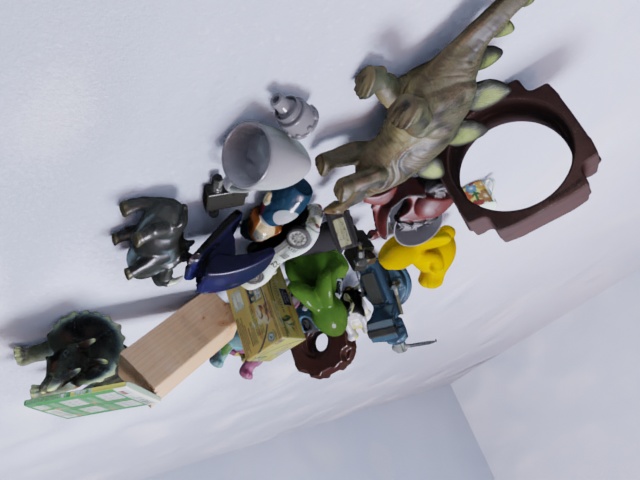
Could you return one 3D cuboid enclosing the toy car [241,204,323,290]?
[{"bbox_3d":[-0.066,0.011,0.893,0.056,0.073,0.202,40,121,-23],"label":"toy car"}]

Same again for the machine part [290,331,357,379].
[{"bbox_3d":[0.002,0.250,1.319,0.179,0.179,0.056,-32,151,19],"label":"machine part"}]

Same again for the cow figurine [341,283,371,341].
[{"bbox_3d":[0.073,0.149,1.251,0.068,0.167,0.098,-23,112,7],"label":"cow figurine"}]

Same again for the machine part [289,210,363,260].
[{"bbox_3d":[-0.002,-0.003,0.945,0.139,0.084,0.039,-20,-164,13],"label":"machine part"}]

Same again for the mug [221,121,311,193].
[{"bbox_3d":[-0.068,-0.095,0.695,0.109,0.081,0.107,-45,155,29],"label":"mug"}]

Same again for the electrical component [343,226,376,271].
[{"bbox_3d":[0.064,0.013,0.993,0.045,0.102,0.078,-2,138,-29],"label":"electrical component"}]

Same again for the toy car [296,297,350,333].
[{"bbox_3d":[-0.018,0.145,1.167,0.109,0.103,0.162,-10,178,-38],"label":"toy car"}]

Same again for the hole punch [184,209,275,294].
[{"bbox_3d":[-0.137,0.034,0.802,0.116,0.092,0.142,-46,-178,-26],"label":"hole punch"}]

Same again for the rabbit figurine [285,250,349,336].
[{"bbox_3d":[0.007,0.094,1.014,0.121,0.170,0.159,-25,155,4],"label":"rabbit figurine"}]

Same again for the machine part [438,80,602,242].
[{"bbox_3d":[0.284,-0.114,0.795,0.201,0.201,0.087,-30,156,15],"label":"machine part"}]

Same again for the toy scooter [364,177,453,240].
[{"bbox_3d":[0.141,-0.056,0.911,0.184,0.075,0.135,-1,126,-21],"label":"toy scooter"}]

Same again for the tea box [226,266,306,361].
[{"bbox_3d":[-0.105,0.126,0.988,0.098,0.170,0.068,-35,152,27],"label":"tea box"}]

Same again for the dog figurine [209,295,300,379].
[{"bbox_3d":[-0.133,0.173,1.136,0.108,0.192,0.219,33,100,-17],"label":"dog figurine"}]

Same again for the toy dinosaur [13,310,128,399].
[{"bbox_3d":[-0.429,0.241,1.028,0.192,0.131,0.404,-20,160,-4],"label":"toy dinosaur"}]

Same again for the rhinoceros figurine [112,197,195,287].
[{"bbox_3d":[-0.235,0.005,0.774,0.112,0.073,0.190,-20,155,-31],"label":"rhinoceros figurine"}]

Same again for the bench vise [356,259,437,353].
[{"bbox_3d":[0.166,0.128,1.208,0.129,0.223,0.240,-32,180,28],"label":"bench vise"}]

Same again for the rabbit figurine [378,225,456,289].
[{"bbox_3d":[0.199,0.023,1.089,0.173,0.122,0.162,-1,142,-36],"label":"rabbit figurine"}]

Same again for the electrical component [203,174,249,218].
[{"bbox_3d":[-0.134,-0.064,0.767,0.063,0.021,0.094,-11,152,-23],"label":"electrical component"}]

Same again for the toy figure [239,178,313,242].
[{"bbox_3d":[-0.075,-0.040,0.825,0.064,0.058,0.154,37,127,-17],"label":"toy figure"}]

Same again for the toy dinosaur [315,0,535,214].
[{"bbox_3d":[0.138,-0.171,0.697,0.198,0.105,0.471,-10,153,-39],"label":"toy dinosaur"}]
